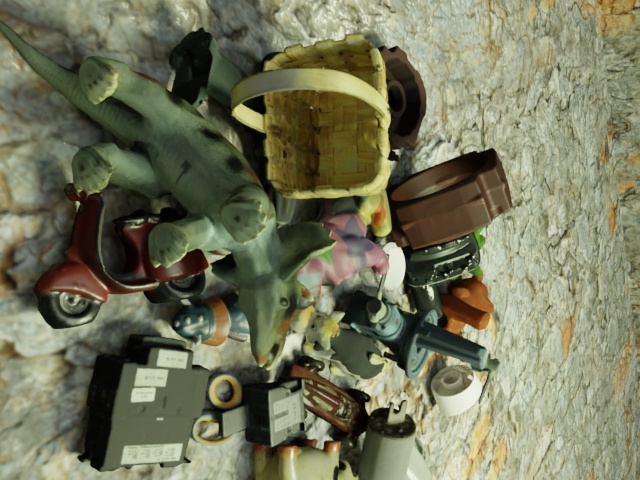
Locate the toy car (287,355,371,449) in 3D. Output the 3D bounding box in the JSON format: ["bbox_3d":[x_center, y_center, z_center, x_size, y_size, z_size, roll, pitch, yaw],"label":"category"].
[{"bbox_3d":[0.016,0.246,0.810,0.202,0.053,0.089,46,59,-40],"label":"toy car"}]

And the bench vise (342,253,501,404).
[{"bbox_3d":[0.163,0.153,0.851,0.129,0.241,0.223,-58,149,-26],"label":"bench vise"}]

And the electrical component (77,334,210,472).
[{"bbox_3d":[-0.183,0.170,0.574,0.114,0.058,0.134,24,70,-48],"label":"electrical component"}]

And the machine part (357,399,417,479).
[{"bbox_3d":[0.100,0.355,0.847,0.079,0.079,0.243,-15,121,-49],"label":"machine part"}]

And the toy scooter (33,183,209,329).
[{"bbox_3d":[-0.199,0.006,0.550,0.184,0.075,0.135,-11,92,-46],"label":"toy scooter"}]

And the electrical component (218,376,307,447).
[{"bbox_3d":[-0.071,0.220,0.686,0.119,0.048,0.074,6,81,-53],"label":"electrical component"}]

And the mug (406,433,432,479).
[{"bbox_3d":[0.143,0.376,0.933,0.109,0.081,0.107,-43,111,-36],"label":"mug"}]

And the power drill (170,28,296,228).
[{"bbox_3d":[-0.092,-0.148,0.673,0.207,0.086,0.232,19,73,-44],"label":"power drill"}]

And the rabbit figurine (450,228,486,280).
[{"bbox_3d":[0.286,0.001,1.086,0.170,0.121,0.159,-38,119,-60],"label":"rabbit figurine"}]

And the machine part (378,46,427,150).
[{"bbox_3d":[0.118,-0.244,0.939,0.179,0.056,0.179,1,88,-48],"label":"machine part"}]

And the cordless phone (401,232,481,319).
[{"bbox_3d":[0.226,0.064,0.985,0.089,0.147,0.184,-105,177,-66],"label":"cordless phone"}]

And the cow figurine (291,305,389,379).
[{"bbox_3d":[0.029,0.152,0.792,0.167,0.098,0.068,45,63,-39],"label":"cow figurine"}]

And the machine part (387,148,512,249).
[{"bbox_3d":[0.214,-0.069,0.907,0.087,0.202,0.201,65,23,-15],"label":"machine part"}]

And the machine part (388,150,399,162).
[{"bbox_3d":[0.060,-0.161,0.862,0.138,0.084,0.039,19,107,-39],"label":"machine part"}]

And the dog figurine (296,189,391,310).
[{"bbox_3d":[-0.002,-0.002,0.756,0.219,0.109,0.191,0,89,-47],"label":"dog figurine"}]

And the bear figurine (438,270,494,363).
[{"bbox_3d":[0.308,0.146,1.101,0.196,0.132,0.120,-13,128,-45],"label":"bear figurine"}]

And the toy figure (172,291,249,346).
[{"bbox_3d":[-0.115,0.098,0.655,0.154,0.064,0.057,-1,128,-45],"label":"toy figure"}]

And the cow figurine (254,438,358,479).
[{"bbox_3d":[-0.010,0.345,0.751,0.194,0.086,0.127,24,65,-49],"label":"cow figurine"}]

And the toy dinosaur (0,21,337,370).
[{"bbox_3d":[-0.130,-0.067,0.544,0.405,0.131,0.192,51,12,7],"label":"toy dinosaur"}]
